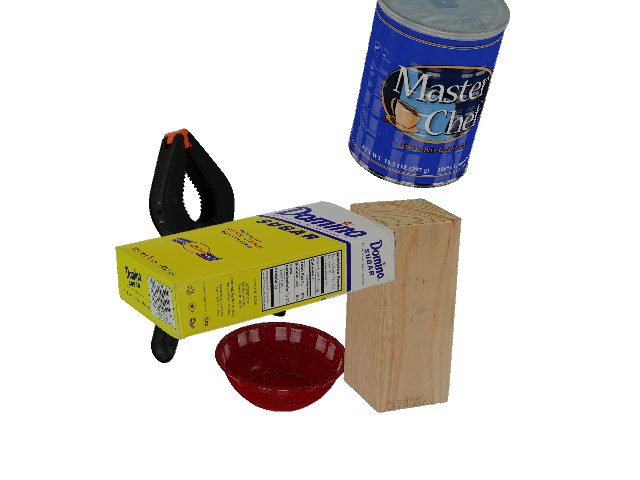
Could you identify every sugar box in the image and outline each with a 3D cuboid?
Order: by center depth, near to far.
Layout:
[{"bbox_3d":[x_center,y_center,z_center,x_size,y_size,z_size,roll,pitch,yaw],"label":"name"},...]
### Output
[{"bbox_3d":[-0.043,0.016,0.748,0.175,0.048,0.093,-17,25,-31],"label":"sugar box"}]

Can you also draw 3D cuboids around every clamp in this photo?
[{"bbox_3d":[-0.106,-0.001,1.014,0.036,0.210,0.164,-8,1,43],"label":"clamp"}]

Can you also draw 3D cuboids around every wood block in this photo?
[{"bbox_3d":[0.086,0.068,1.146,0.090,0.206,0.091,-5,18,-22],"label":"wood block"}]

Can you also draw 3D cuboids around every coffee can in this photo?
[{"bbox_3d":[0.084,-0.128,0.852,0.102,0.140,0.103,7,38,-5],"label":"coffee can"}]

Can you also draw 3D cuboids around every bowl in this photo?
[{"bbox_3d":[-0.048,0.160,1.298,0.162,0.055,0.162,3,24,-1],"label":"bowl"}]
